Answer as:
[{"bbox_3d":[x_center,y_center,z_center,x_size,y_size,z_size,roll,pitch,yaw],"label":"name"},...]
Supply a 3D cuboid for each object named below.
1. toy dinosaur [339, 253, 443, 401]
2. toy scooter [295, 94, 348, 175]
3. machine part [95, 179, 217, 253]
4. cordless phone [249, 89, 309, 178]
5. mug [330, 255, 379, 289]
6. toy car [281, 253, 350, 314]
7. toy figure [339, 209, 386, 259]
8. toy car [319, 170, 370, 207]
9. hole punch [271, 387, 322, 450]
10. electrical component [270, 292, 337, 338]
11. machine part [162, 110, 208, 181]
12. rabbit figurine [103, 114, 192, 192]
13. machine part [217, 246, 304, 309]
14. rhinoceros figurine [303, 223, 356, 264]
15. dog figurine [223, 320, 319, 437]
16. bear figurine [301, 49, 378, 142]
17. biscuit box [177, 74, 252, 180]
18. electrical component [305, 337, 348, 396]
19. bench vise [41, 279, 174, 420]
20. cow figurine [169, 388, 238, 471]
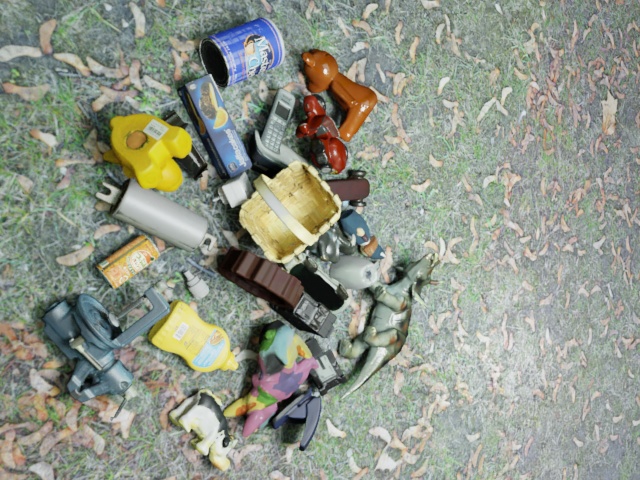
[{"bbox_3d":[0.168,0.208,1.317,0.192,0.131,0.404,24,85,-31],"label":"toy dinosaur"},{"bbox_3d":[-0.001,-0.213,1.142,0.183,0.075,0.135,68,24,-18],"label":"toy scooter"},{"bbox_3d":[-0.302,-0.044,1.018,0.243,0.079,0.079,28,76,-30],"label":"machine part"},{"bbox_3d":[-0.071,-0.220,1.162,0.146,0.089,0.184,26,73,-31],"label":"cordless phone"},{"bbox_3d":[0.095,0.076,1.263,0.109,0.107,0.080,-18,103,-29],"label":"mug"},{"bbox_3d":[-0.009,0.100,1.211,0.073,0.056,0.201,-39,122,13],"label":"toy car"},{"bbox_3d":[0.104,-0.006,1.294,0.154,0.058,0.064,53,30,-22],"label":"toy figure"},{"bbox_3d":[0.035,-0.115,1.250,0.202,0.053,0.089,-10,106,-36],"label":"toy car"},{"bbox_3d":[-0.035,0.388,1.164,0.092,0.142,0.116,42,70,19],"label":"hole punch"},{"bbox_3d":[-0.030,0.164,1.180,0.134,0.115,0.058,41,72,-25],"label":"electrical component"},{"bbox_3d":[-0.271,-0.182,1.058,0.084,0.039,0.138,-44,112,-30],"label":"machine part"},{"bbox_3d":[-0.314,-0.143,0.976,0.162,0.173,0.122,22,74,14],"label":"rabbit figurine"},{"bbox_3d":[-0.118,0.078,1.090,0.179,0.179,0.056,37,71,-28],"label":"machine part"},{"bbox_3d":[-0.003,-0.004,1.222,0.190,0.073,0.112,26,65,-27],"label":"rhinoceros figurine"},{"bbox_3d":[-0.114,0.295,1.126,0.219,0.109,0.191,-47,140,-18],"label":"dog figurine"},{"bbox_3d":[0.028,-0.333,1.216,0.196,0.120,0.132,33,117,-4],"label":"bear figurine"},{"bbox_3d":[-0.210,-0.223,1.081,0.059,0.063,0.202,-33,108,-26],"label":"biscuit box"},{"bbox_3d":[0.003,0.286,1.231,0.075,0.119,0.047,-31,150,-9],"label":"electrical component"},{"bbox_3d":[-0.357,0.167,0.951,0.240,0.129,0.223,-38,91,-5],"label":"bench vise"},{"bbox_3d":[-0.221,0.386,1.095,0.098,0.068,0.167,-43,114,-31],"label":"cow figurine"}]
